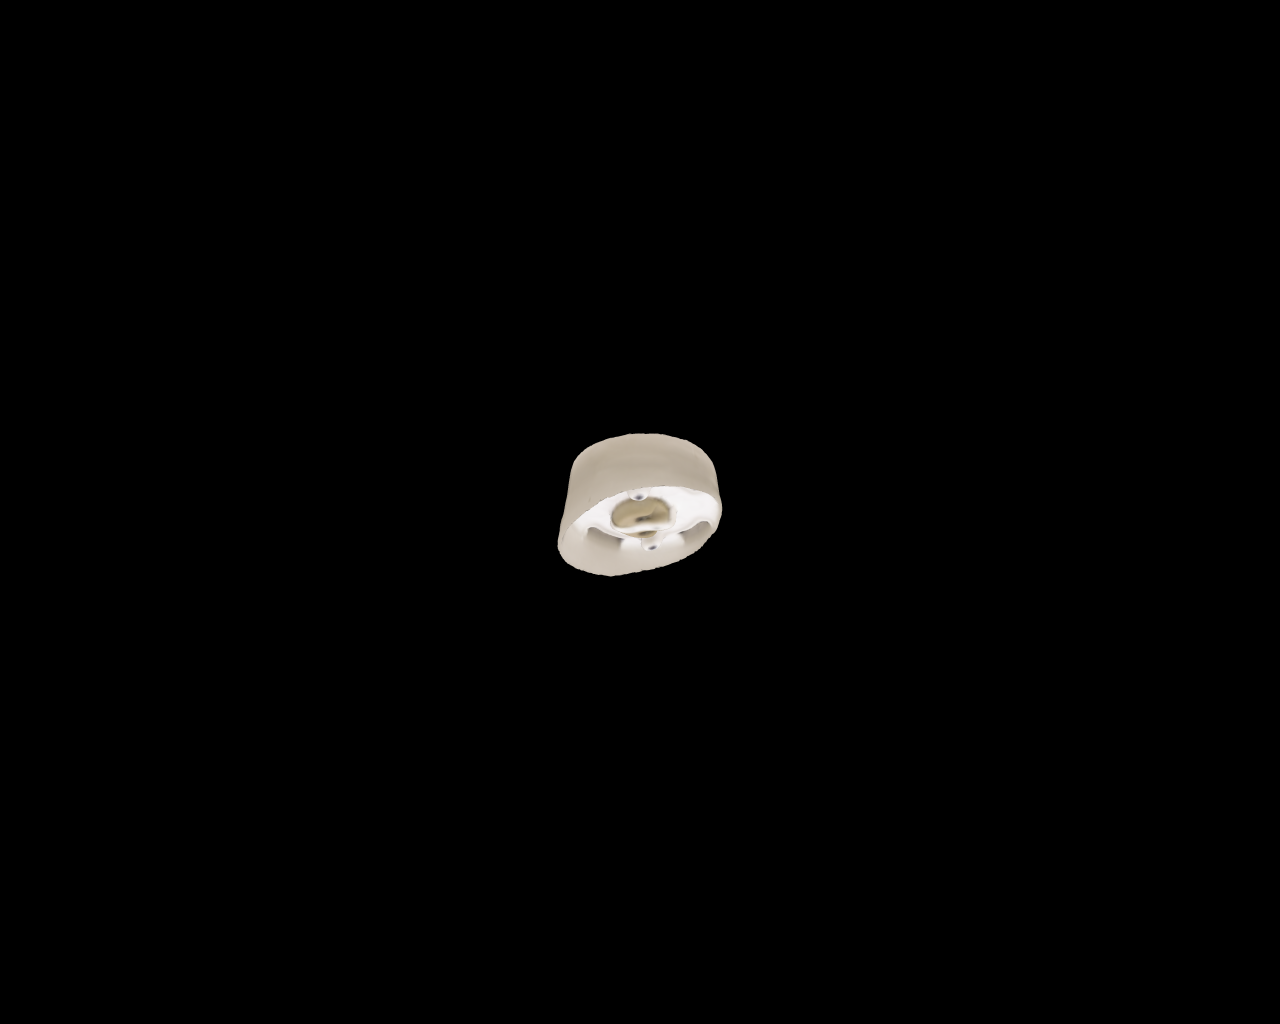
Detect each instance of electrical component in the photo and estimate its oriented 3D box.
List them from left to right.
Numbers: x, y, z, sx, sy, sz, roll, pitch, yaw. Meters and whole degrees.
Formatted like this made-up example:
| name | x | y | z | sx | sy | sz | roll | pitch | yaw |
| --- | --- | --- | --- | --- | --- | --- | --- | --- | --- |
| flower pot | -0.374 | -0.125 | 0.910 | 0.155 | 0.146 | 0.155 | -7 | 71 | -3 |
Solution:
| name | x | y | z | sx | sy | sz | roll | pitch | yaw |
| --- | --- | --- | --- | --- | --- | --- | --- | --- | --- |
| electrical component | 0.001 | -0.003 | 0.650 | 0.099 | 0.064 | 0.099 | 0 | -31 | 0 |
